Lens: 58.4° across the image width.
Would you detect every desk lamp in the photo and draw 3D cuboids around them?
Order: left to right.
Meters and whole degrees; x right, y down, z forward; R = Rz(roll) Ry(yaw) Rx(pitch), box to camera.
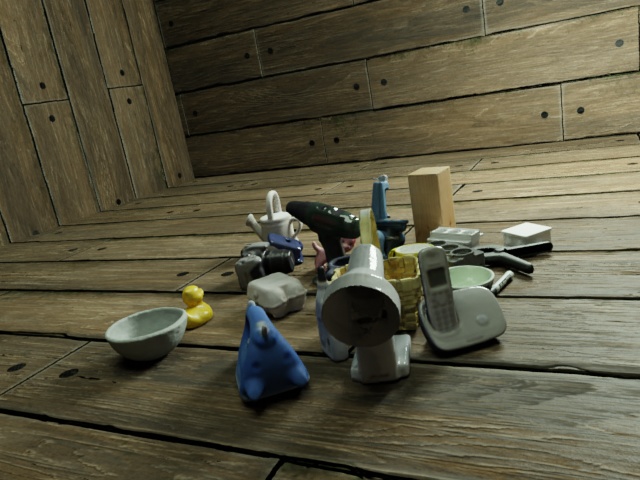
[{"bbox_3d":[0.080,0.125,0.937,0.117,0.214,0.203,-7,16,12],"label":"desk lamp"}]

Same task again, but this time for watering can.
[{"bbox_3d":[-0.144,-0.055,1.772,0.173,0.194,0.101,-11,15,-4],"label":"watering can"}]

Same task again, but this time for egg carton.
[{"bbox_3d":[-0.103,0.126,1.327,0.107,0.069,0.149,-19,18,-30],"label":"egg carton"}]

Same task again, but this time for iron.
[{"bbox_3d":[-0.104,0.176,1.007,0.119,0.141,0.257,-14,16,-13],"label":"iron"}]

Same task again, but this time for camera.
[{"bbox_3d":[-0.145,0.059,1.537,0.136,0.101,0.143,-7,16,12],"label":"camera"}]

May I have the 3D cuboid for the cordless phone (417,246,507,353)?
[{"bbox_3d":[0.241,0.094,1.002,0.148,0.185,0.094,-14,16,-14],"label":"cordless phone"}]

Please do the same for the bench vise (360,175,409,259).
[{"bbox_3d":[0.170,-0.054,1.521,0.121,0.220,0.207,-6,16,14],"label":"bench vise"}]

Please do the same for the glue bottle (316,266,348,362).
[{"bbox_3d":[0.015,0.129,1.040,0.037,0.173,0.078,-15,16,-16],"label":"glue bottle"}]

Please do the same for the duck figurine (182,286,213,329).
[{"bbox_3d":[-0.296,0.150,1.329,0.077,0.086,0.105,-5,16,18],"label":"duck figurine"}]

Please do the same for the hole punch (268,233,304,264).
[{"bbox_3d":[-0.099,0.021,1.666,0.101,0.091,0.108,-11,15,-4],"label":"hole punch"}]

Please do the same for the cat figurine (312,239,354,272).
[{"bbox_3d":[0.040,0.018,1.538,0.128,0.118,0.067,-11,15,-5],"label":"cat figurine"}]

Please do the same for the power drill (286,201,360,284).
[{"bbox_3d":[0.013,0.005,1.427,0.228,0.208,0.076,4,21,42],"label":"power drill"}]

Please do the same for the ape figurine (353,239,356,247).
[{"bbox_3d":[0.062,-0.015,1.691,0.077,0.092,0.076,0,18,33],"label":"ape figurine"}]

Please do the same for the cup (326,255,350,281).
[{"bbox_3d":[0.059,0.095,1.289,0.091,0.095,0.118,3,20,40],"label":"cup"}]

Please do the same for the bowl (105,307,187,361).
[{"bbox_3d":[-0.353,0.204,1.189,0.167,0.075,0.167,-9,15,3],"label":"bowl"}]
